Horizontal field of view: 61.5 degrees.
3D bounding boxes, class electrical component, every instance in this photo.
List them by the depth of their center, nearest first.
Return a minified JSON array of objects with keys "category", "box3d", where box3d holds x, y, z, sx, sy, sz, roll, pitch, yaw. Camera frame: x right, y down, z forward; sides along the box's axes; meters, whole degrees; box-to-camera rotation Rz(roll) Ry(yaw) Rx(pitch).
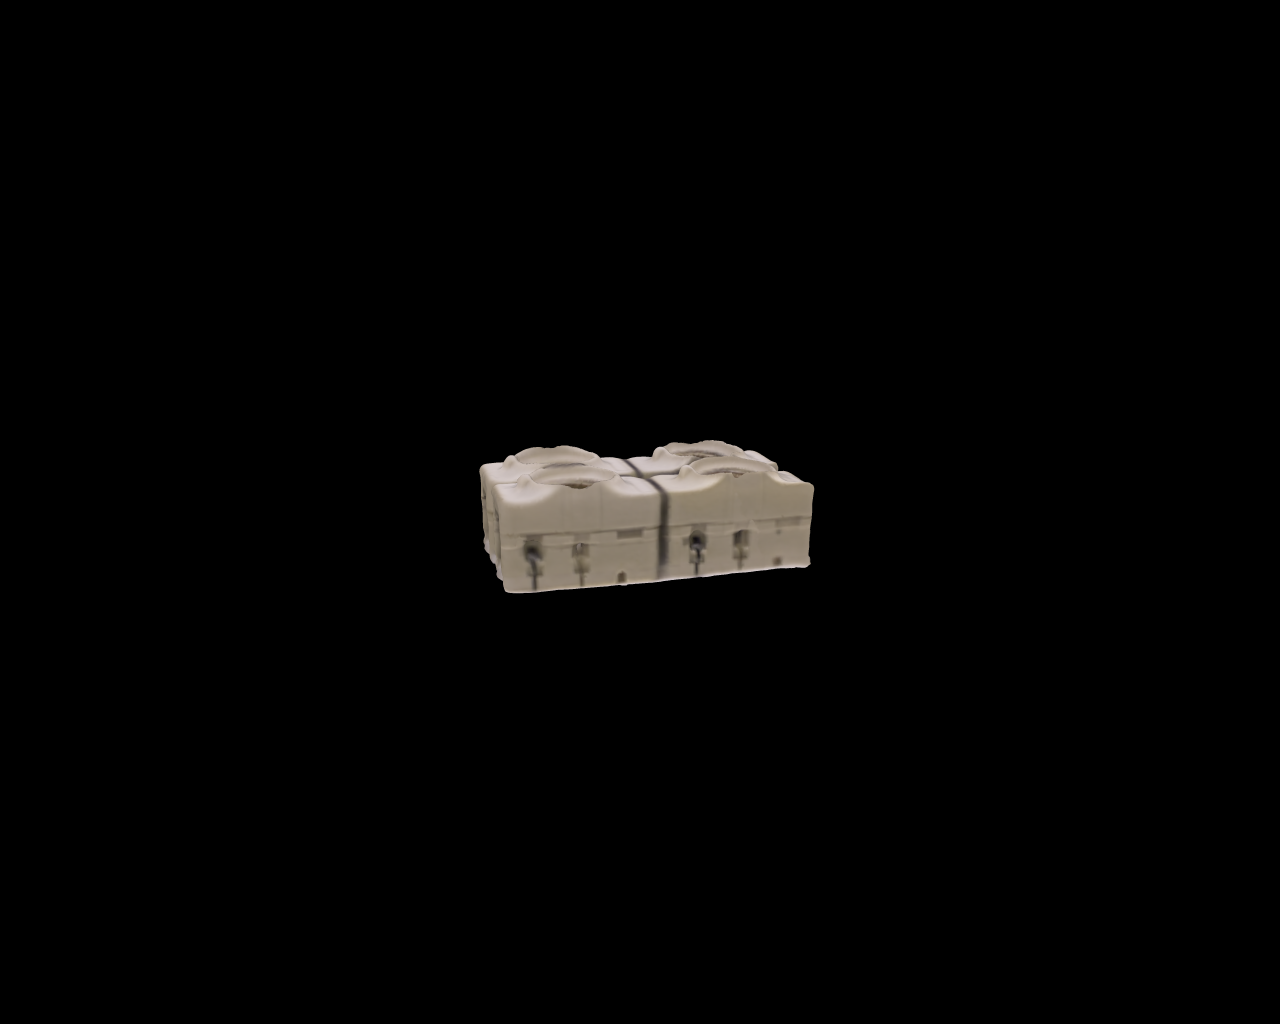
[{"category":"electrical component","box3d":[0.001,-0.003,0.650,0.186,0.060,0.105,-4,16,-14]}]
